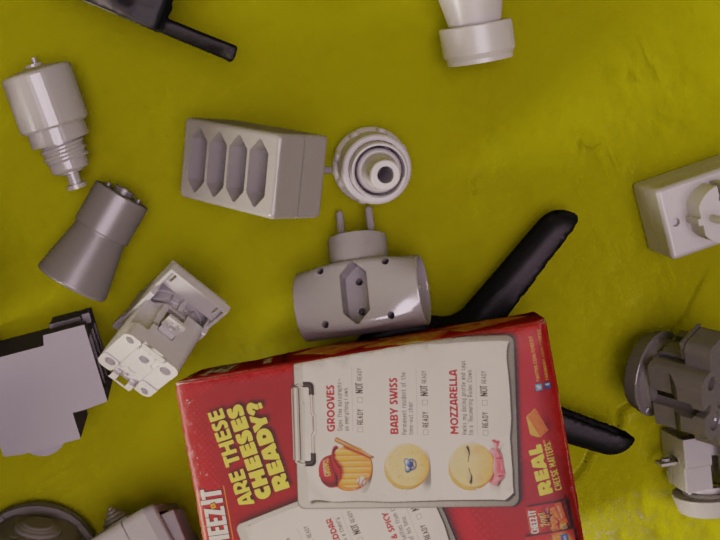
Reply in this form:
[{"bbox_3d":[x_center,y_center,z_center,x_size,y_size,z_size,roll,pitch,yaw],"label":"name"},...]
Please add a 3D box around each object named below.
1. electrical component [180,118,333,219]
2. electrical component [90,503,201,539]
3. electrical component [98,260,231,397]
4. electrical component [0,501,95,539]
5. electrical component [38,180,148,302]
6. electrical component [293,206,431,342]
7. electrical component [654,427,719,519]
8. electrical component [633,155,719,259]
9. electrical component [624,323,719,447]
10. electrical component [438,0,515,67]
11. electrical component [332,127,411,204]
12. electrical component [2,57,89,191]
[{"bbox_3d":[-0.050,-0.061,0.634,0.076,0.083,0.047,-5,105,-47],"label":"electrical component"},{"bbox_3d":[-0.124,0.184,0.662,0.061,0.061,0.096,-31,78,-2],"label":"electrical component"},{"bbox_3d":[-0.119,0.036,0.636,0.042,0.063,0.081,40,135,-13],"label":"electrical component"},{"bbox_3d":[-0.204,0.189,0.667,0.080,0.051,0.080,-2,101,-9],"label":"electrical component"},{"bbox_3d":[-0.156,-0.020,0.639,0.044,0.044,0.065,30,91,-13],"label":"electrical component"},{"bbox_3d":[0.000,0.000,0.661,0.077,0.043,0.079,-9,77,12],"label":"electrical component"},{"bbox_3d":[0.234,0.135,0.727,0.066,0.048,0.055,-8,95,-8],"label":"electrical component"},{"bbox_3d":[0.221,-0.038,0.674,0.066,0.076,0.047,-19,103,-5],"label":"electrical component"},{"bbox_3d":[0.209,0.071,0.694,0.058,0.057,0.078,-37,124,-34],"label":"electrical component"},{"bbox_3d":[0.068,-0.152,0.644,0.045,0.045,0.055,-11,103,-6],"label":"electrical component"},{"bbox_3d":[0.010,-0.060,0.644,0.048,0.062,0.048,-2,101,-8],"label":"electrical component"},{"bbox_3d":[-0.177,-0.084,0.622,0.040,0.040,0.078,-18,104,-5],"label":"electrical component"}]
